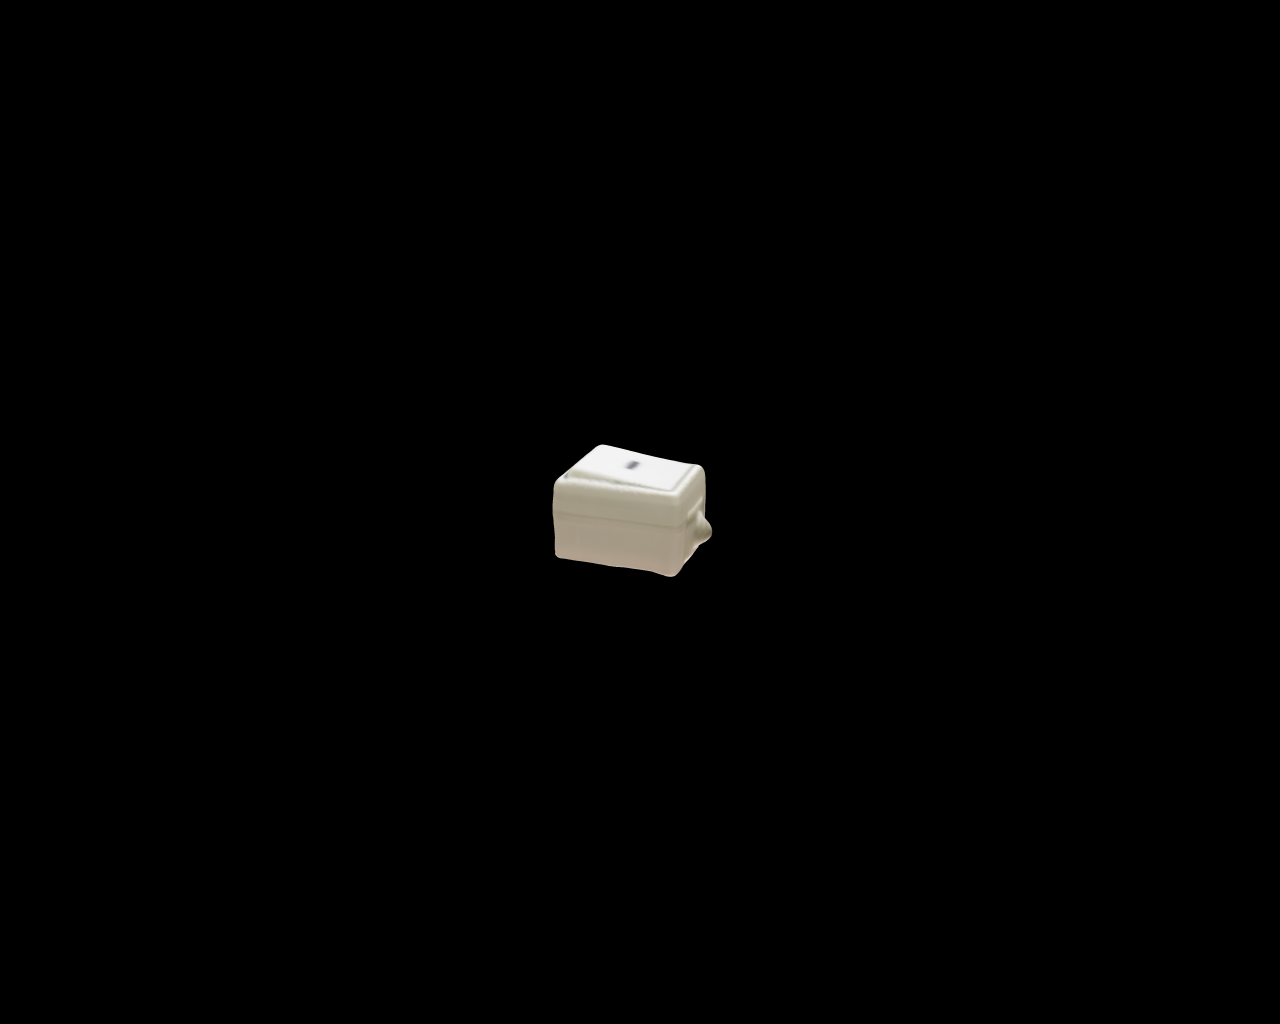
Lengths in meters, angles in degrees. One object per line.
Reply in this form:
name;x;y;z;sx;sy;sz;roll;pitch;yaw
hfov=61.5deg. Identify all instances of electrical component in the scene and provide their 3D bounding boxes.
electrical component;0.001;-0.003;0.650;0.096;0.061;0.062;8;24;18
